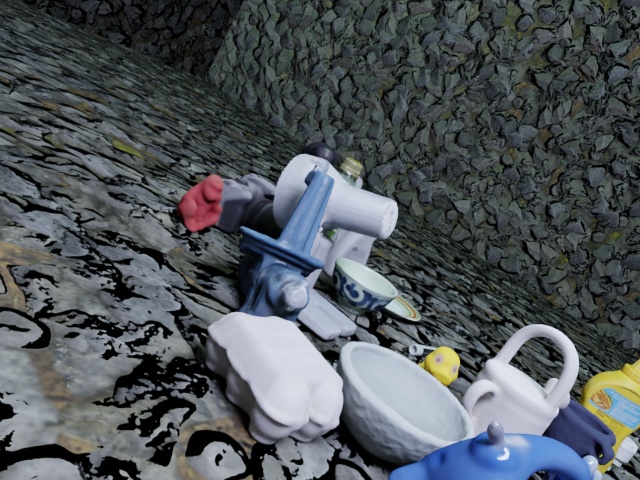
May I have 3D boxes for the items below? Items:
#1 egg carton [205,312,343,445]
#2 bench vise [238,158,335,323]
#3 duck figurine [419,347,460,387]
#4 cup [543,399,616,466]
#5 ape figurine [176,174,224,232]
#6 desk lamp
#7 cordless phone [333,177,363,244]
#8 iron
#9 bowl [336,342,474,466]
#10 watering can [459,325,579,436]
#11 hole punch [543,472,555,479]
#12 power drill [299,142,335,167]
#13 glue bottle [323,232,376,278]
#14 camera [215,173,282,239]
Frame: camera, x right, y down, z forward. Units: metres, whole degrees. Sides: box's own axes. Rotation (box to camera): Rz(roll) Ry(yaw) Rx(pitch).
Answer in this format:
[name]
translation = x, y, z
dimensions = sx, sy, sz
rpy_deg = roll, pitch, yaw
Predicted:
[egg carton]
translation = -0.046, 0.133, 0.569
dimensions = 0.108, 0.069, 0.149
rpy_deg = 16, 19, -47
[bench vise]
translation = -0.025, 0.013, 0.727
dimensions = 0.122, 0.219, 0.206
rpy_deg = 20, 17, -38
[duck figurine]
translation = 0.158, 0.185, 0.786
dimensions = 0.077, 0.086, 0.105
rpy_deg = 31, 13, 3
[cup]
translation = 0.354, 0.291, 0.799
dimensions = 0.092, 0.095, 0.117
rpy_deg = 27, 14, -13
[ape figurine]
translation = -0.190, -0.065, 0.938
dimensions = 0.078, 0.092, 0.076
rpy_deg = 19, 17, -40
[desk lamp]
translation = 0.008, 0.003, 0.849
dimensions = 0.202, 0.213, 0.118
rpy_deg = 36, 14, 23
[cordless phone]
translation = 0.057, -0.038, 1.167
dimensions = 0.148, 0.185, 0.094
rpy_deg = 22, 16, -33
[iron]
translation = 0.196, 0.241, 0.539
dimensions = 0.259, 0.141, 0.118
rpy_deg = 22, 16, -33
[bowl]
translation = 0.078, 0.189, 0.622
dimensions = 0.167, 0.074, 0.167
rpy_deg = 29, 13, -7
[watering can]
translation = 0.242, 0.192, 0.707
dimensions = 0.100, 0.194, 0.173
rpy_deg = 38, 15, 28
[hole punch]
translation = 0.318, 0.307, 0.672
dimensions = 0.109, 0.091, 0.101
rpy_deg = 30, 13, -3
[power drill]
translation = -0.036, -0.111, 1.183
dimensions = 0.076, 0.208, 0.229
rpy_deg = 28, 13, -11
[glue bottle]
translation = 0.075, -0.001, 1.097
dimensions = 0.078, 0.173, 0.037
rpy_deg = 20, 17, -38
[camera]
translation = -0.114, -0.054, 1.042
dimensions = 0.136, 0.101, 0.144
rpy_deg = 36, 14, 22
